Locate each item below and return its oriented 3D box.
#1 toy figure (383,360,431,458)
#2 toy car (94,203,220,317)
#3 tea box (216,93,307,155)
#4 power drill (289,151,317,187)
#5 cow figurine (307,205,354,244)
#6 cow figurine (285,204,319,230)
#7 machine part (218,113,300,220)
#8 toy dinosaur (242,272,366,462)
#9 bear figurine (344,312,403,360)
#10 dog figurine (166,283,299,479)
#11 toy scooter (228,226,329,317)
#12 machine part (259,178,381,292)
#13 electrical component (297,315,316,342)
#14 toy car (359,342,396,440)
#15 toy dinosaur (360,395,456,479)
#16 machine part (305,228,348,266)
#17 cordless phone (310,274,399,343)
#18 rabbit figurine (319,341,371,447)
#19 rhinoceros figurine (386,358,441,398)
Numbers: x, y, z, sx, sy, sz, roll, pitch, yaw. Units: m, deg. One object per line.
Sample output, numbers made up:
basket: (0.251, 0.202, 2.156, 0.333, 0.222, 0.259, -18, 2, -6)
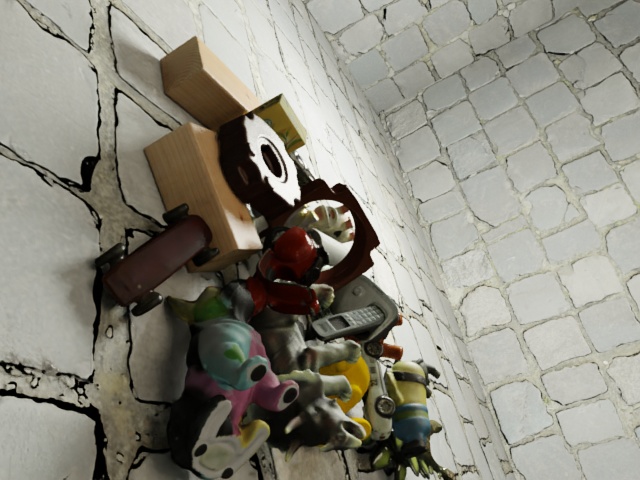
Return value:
toy figure: (0.177, 0.329, 1.062, 0.082, 0.089, 0.180, 101, -16, -49)
toy car: (-0.205, 0.022, 0.686, 0.089, 0.053, 0.202, 58, 31, -12)
tea box: (-0.120, -0.194, 1.032, 0.098, 0.170, 0.068, 54, 21, -26)
power drill: (-0.088, -0.214, 1.245, 0.232, 0.086, 0.207, 38, 27, -16)
cow figurine: (0.017, -0.038, 1.329, 0.194, 0.127, 0.085, 57, 14, -71)
cow figurine: (-0.072, -0.066, 1.153, 0.068, 0.098, 0.167, 48, 5, -29)
machine part: (-0.096, -0.123, 0.889, 0.179, 0.056, 0.179, 52, 23, -33)
toy dinosaur: (-0.061, 0.152, 0.821, 0.192, 0.131, 0.405, -8, 52, -35)
bear figurine: (0.124, 0.211, 1.215, 0.195, 0.132, 0.120, 63, 27, -74)
dog figurine: (-0.136, 0.152, 0.662, 0.219, 0.191, 0.108, 34, -7, 47)
toy scooter: (-0.043, 0.055, 0.790, 0.184, 0.135, 0.075, -53, 148, -39)
machine part: (-0.002, -0.003, 1.050, 0.201, 0.201, 0.087, 58, -2, -21)
electrical component: (-0.046, 0.159, 0.976, 0.102, 0.045, 0.078, 53, 20, -33)
toy car: (0.102, 0.277, 1.033, 0.073, 0.056, 0.202, 93, -9, -53)
toy dinosaur: (0.152, 0.388, 1.142, 0.471, 0.105, 0.199, 47, 27, -16)
machine part: (0.004, 0.026, 1.244, 0.243, 0.079, 0.079, 26, 43, -63)
cordless phone: (0.043, 0.140, 1.024, 0.184, 0.088, 0.147, -6, 35, -35)
rabbit figurine: (0.016, 0.284, 0.927, 0.162, 0.122, 0.173, 67, 29, -25)
rhinoceros figurine: (0.208, 0.334, 1.284, 0.112, 0.190, 0.073, 32, 64, 0)
